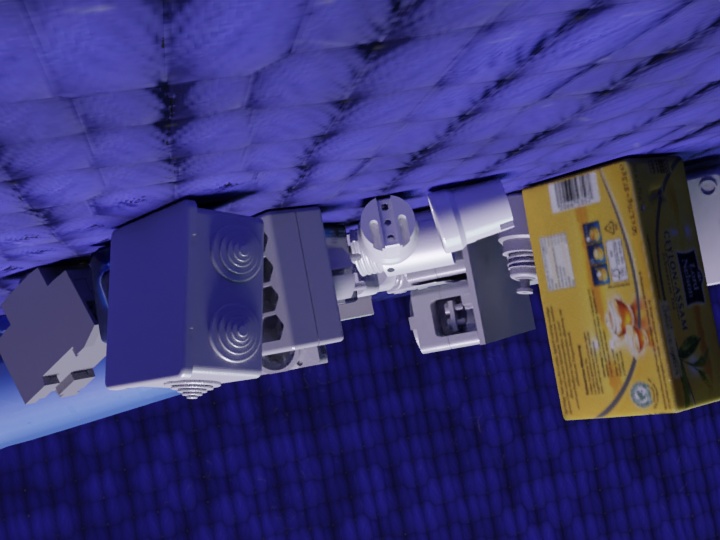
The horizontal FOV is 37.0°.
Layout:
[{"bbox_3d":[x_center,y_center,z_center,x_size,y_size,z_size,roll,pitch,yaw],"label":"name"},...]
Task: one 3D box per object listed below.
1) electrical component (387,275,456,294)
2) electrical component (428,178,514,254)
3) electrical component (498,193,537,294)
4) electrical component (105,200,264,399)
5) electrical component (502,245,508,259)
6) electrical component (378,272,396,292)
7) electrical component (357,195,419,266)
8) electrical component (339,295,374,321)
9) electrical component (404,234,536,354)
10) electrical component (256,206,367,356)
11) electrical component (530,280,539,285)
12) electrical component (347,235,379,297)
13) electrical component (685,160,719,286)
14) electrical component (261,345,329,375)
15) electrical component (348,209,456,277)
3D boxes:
[{"bbox_3d":[0.077,-0.010,1.044,0.100,0.048,0.100,-9,177,-32],"label":"electrical component"},{"bbox_3d":[0.070,-0.036,0.680,0.046,0.040,0.040,-17,176,3],"label":"electrical component"},{"bbox_3d":[0.122,-0.022,0.794,0.040,0.078,0.040,2,169,0],"label":"electrical component"},{"bbox_3d":[-0.092,0.017,0.564,0.048,0.099,0.100,8,166,-37],"label":"electrical component"},{"bbox_3d":[0.137,-0.035,0.847,0.055,0.048,0.066,-19,175,10],"label":"electrical component"},{"bbox_3d":[0.000,0.000,0.997,0.077,0.044,0.079,-8,176,-31],"label":"electrical component"},{"bbox_3d":[0.018,-0.026,0.684,0.040,0.040,0.046,-11,171,0],"label":"electrical component"},{"bbox_3d":[-0.013,0.019,1.115,0.042,0.063,0.081,-12,177,-3],"label":"electrical component"},{"bbox_3d":[0.089,0.008,0.901,0.060,0.105,0.186,-12,176,20],"label":"electrical component"},{"bbox_3d":[-0.029,0.005,0.667,0.076,0.083,0.047,-8,176,-34],"label":"electrical component"},{"bbox_3d":[0.192,-0.017,1.179,0.105,0.060,0.186,-13,176,33],"label":"electrical component"},{"bbox_3d":[-0.034,0.003,0.898,0.089,0.050,0.056,-11,176,15],"label":"electrical component"},{"bbox_3d":[0.244,-0.030,0.824,0.100,0.099,0.048,-12,-171,24],"label":"electrical component"},{"bbox_3d":[-0.140,0.069,1.198,0.186,0.105,0.060,-11,176,8],"label":"electrical component"},{"bbox_3d":[0.026,-0.018,0.793,0.081,0.043,0.043,-11,177,10],"label":"electrical component"}]
